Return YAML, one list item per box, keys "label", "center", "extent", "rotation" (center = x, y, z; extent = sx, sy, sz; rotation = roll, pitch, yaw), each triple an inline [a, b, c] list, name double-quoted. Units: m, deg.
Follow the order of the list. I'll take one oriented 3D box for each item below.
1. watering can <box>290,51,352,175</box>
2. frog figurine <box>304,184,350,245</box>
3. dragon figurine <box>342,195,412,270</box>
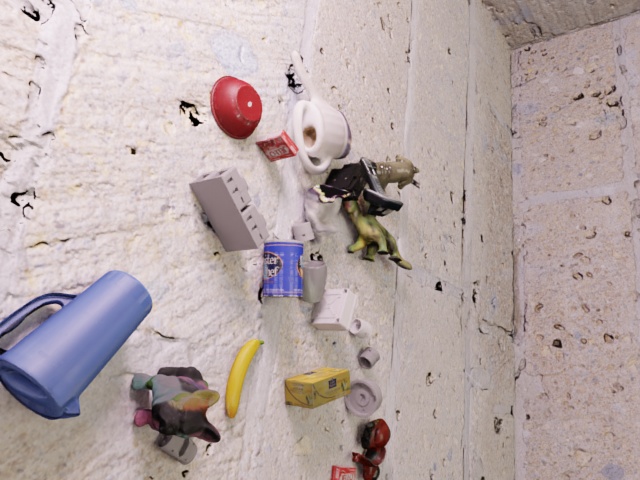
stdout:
- label: "watering can"
  center: [-0.004, -0.358, 1.491]
  extent: [0.225, 0.103, 0.348]
  rotation: [-2, 86, -54]
- label: "frog figurine"
  center: [0.005, -0.075, 1.483]
  extent: [0.140, 0.123, 0.156]
  rotation: [-43, 155, -57]
- label: "dragon figurine"
  center: [0.191, -0.047, 1.710]
  extent: [0.407, 0.121, 0.247]
  rotation: [23, 58, -51]
